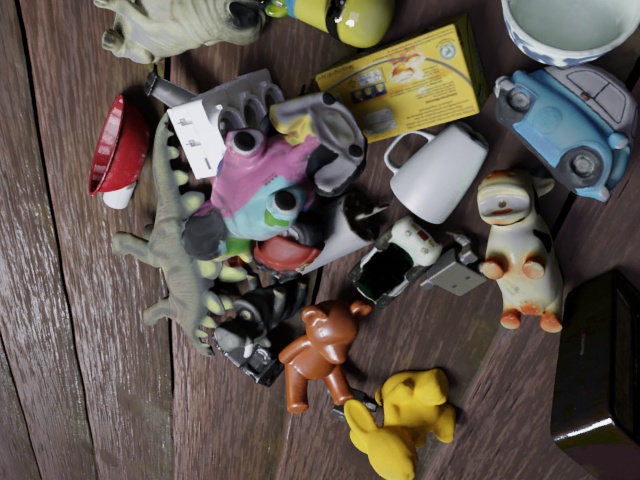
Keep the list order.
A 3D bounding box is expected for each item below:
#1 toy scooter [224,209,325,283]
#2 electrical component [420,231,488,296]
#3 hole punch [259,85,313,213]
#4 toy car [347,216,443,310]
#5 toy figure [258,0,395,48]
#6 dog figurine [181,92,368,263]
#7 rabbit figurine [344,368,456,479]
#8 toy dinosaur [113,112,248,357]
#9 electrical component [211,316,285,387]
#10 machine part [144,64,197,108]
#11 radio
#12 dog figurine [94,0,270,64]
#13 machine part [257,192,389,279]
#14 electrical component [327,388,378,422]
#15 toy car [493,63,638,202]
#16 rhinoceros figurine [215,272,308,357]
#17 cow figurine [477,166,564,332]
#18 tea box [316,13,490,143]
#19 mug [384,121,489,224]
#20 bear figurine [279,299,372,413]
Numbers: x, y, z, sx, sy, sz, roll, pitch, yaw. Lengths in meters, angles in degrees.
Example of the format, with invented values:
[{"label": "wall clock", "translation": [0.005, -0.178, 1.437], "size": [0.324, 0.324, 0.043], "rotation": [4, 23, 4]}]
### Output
[{"label": "toy scooter", "translation": [-0.078, 0.000, 0.724], "size": [0.184, 0.075, 0.135], "rotation": [32, 116, 27]}, {"label": "electrical component", "translation": [0.178, 0.032, 0.711], "size": [0.078, 0.045, 0.102], "rotation": [21, 137, -20]}, {"label": "hole punch", "translation": [-0.025, -0.110, 0.682], "size": [0.092, 0.116, 0.142], "rotation": [24, 126, 8]}, {"label": "toy car", "translation": [0.095, 0.035, 0.722], "size": [0.073, 0.056, 0.201], "rotation": [45, 153, 8]}, {"label": "toy figure", "translation": [-0.004, -0.269, 0.586], "size": [0.180, 0.089, 0.082], "rotation": [30, 134, 5]}, {"label": "dog figurine", "translation": [-0.061, -0.051, 0.605], "size": [0.108, 0.191, 0.219], "rotation": [53, 150, 2]}, {"label": "rabbit figurine", "translation": [0.117, 0.283, 0.820], "size": [0.163, 0.173, 0.121], "rotation": [4, 125, 22]}, {"label": "toy dinosaur", "translation": [-0.228, 0.014, 0.892], "size": [0.199, 0.105, 0.470], "rotation": [0, 119, 22]}, {"label": "electrical component", "translation": [-0.117, 0.195, 0.927], "size": [0.115, 0.058, 0.134], "rotation": [39, 171, 19]}, {"label": "machine part", "translation": [-0.176, -0.186, 0.741], "size": [0.138, 0.039, 0.084], "rotation": [29, 143, -32]}, {"label": "radio", "translation": [0.329, 0.152, 0.581], "size": [0.131, 0.229, 0.073], "rotation": [42, 135, -6]}, {"label": "dog figurine", "translation": [-0.166, -0.269, 0.685], "size": [0.191, 0.121, 0.172], "rotation": [17, 171, -7]}, {"label": "machine part", "translation": [-0.002, -0.002, 0.765], "size": [0.243, 0.079, 0.079], "rotation": [-28, 104, 37]}, {"label": "electrical component", "translation": [0.049, 0.286, 0.929], "size": [0.094, 0.063, 0.021], "rotation": [17, 126, 19]}, {"label": "toy car", "translation": [0.255, -0.121, 0.540], "size": [0.103, 0.109, 0.161], "rotation": [-43, 82, 16]}, {"label": "rhinoceros figurine", "translation": [-0.090, 0.108, 0.818], "size": [0.073, 0.190, 0.112], "rotation": [24, 110, 18]}, {"label": "cow figurine", "translation": [0.234, 0.000, 0.621], "size": [0.086, 0.127, 0.194], "rotation": [-7, 130, 33]}, {"label": "tea box", "translation": [0.093, -0.175, 0.607], "size": [0.170, 0.068, 0.098], "rotation": [-8, 116, 31]}, {"label": "mug", "translation": [0.138, -0.092, 0.634], "size": [0.109, 0.081, 0.107], "rotation": [43, 119, 4]}, {"label": "bear figurine", "translation": [0.013, 0.176, 0.829], "size": [0.195, 0.120, 0.132], "rotation": [124, 137, -54]}]
